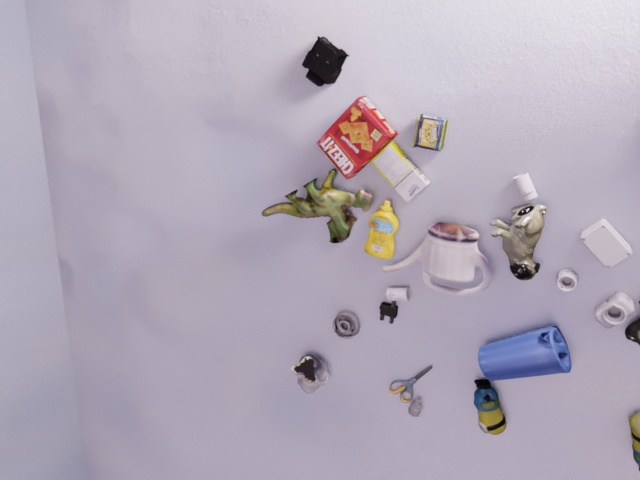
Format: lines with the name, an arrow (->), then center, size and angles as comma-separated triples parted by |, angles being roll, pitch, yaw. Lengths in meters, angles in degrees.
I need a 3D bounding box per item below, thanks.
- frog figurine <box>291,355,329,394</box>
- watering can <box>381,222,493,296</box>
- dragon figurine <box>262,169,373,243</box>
frog figurine -> -0.029, 0.516, 1.960 | 0.137, 0.125, 0.156 | 2, 143, 20
watering can -> 0.355, 0.050, 1.581 | 0.349, 0.105, 0.221 | 12, 110, 26
dragon figurine -> 0.005, -0.088, 1.745 | 0.405, 0.124, 0.242 | -28, 99, 34
